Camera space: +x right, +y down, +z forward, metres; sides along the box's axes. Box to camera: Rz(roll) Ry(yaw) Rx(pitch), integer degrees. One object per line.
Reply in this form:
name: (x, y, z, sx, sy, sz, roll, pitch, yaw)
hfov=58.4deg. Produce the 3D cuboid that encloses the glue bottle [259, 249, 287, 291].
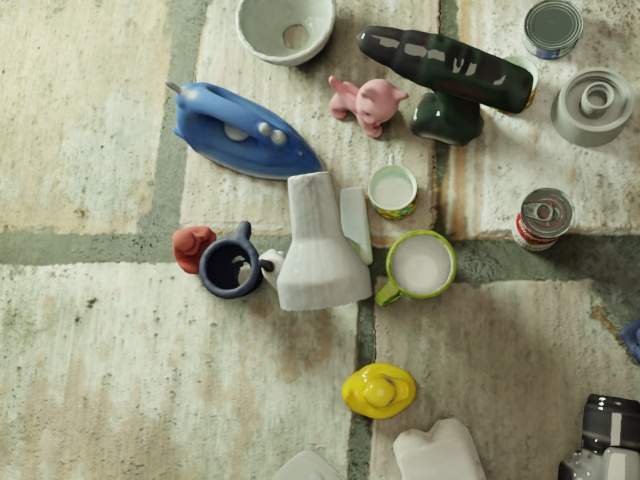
glue bottle: (-0.056, 0.045, 0.804, 0.037, 0.173, 0.078, -34, 74, 3)

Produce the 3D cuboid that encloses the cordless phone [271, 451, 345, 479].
cordless phone: (-0.010, 0.354, 0.724, 0.147, 0.185, 0.094, 39, 88, 16)

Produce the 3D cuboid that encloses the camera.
camera: (0.382, 0.268, 0.711, 0.143, 0.101, 0.137, 7, 80, 12)

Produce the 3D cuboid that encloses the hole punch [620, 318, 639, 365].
hole punch: (0.462, 0.134, 0.729, 0.108, 0.091, 0.101, -28, 74, 4)

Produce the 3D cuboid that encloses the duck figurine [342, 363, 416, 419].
duck figurine: (0.079, 0.209, 0.789, 0.104, 0.086, 0.077, -8, 77, 9)

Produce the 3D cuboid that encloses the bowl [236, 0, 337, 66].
bowl: (-0.049, -0.351, 0.938, 0.167, 0.075, 0.167, -2, 78, 10)

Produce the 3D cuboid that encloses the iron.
iron: (-0.115, -0.173, 0.878, 0.257, 0.141, 0.119, 25, 84, 15)

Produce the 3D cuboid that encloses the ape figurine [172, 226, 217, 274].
ape figurine: (-0.198, 0.009, 0.882, 0.076, 0.092, 0.078, 41, 88, 16)

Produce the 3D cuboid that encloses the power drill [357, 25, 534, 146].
power drill: (0.170, -0.210, 0.797, 0.229, 0.208, 0.076, 16, 82, 14)

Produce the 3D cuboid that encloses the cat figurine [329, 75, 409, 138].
cat figurine: (0.069, -0.213, 0.864, 0.127, 0.118, 0.067, 29, 85, 15)

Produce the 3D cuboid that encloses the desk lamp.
desk lamp: (0.007, 0.003, 0.780, 0.117, 0.214, 0.203, -8, 77, 9)

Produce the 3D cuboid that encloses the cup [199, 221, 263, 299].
cup: (-0.118, 0.034, 0.859, 0.091, 0.095, 0.118, 14, 81, 14)

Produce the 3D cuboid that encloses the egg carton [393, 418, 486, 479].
egg carton: (0.165, 0.319, 0.758, 0.107, 0.069, 0.150, -19, 75, 6)
